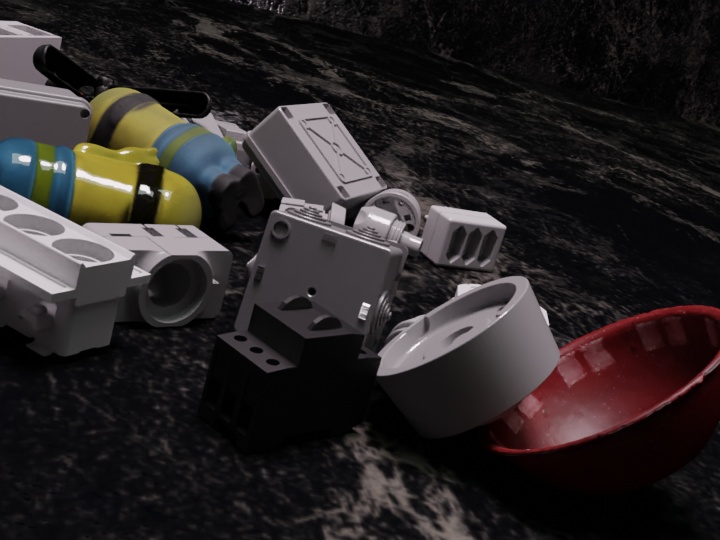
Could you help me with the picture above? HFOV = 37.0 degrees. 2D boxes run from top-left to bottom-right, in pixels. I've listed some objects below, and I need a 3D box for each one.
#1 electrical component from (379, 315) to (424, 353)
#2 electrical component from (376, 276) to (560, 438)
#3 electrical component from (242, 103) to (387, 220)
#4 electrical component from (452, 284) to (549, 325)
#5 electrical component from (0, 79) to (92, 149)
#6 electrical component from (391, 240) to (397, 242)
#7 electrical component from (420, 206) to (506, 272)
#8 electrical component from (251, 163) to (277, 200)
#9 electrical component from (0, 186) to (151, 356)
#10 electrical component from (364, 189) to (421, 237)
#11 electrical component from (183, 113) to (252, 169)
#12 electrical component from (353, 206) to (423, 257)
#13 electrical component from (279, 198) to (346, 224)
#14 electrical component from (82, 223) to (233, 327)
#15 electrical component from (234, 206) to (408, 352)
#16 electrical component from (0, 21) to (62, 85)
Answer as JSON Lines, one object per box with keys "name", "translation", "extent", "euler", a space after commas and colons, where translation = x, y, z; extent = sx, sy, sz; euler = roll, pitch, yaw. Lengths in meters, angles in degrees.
{"name": "electrical component", "translation": [0.036, 0.054, 0.712], "extent": [0.043, 0.043, 0.062], "euler": [26, 21, 29]}
{"name": "electrical component", "translation": [0.067, 0.058, 0.643], "extent": [0.060, 0.108, 0.108], "euler": [59, 16, -9]}
{"name": "electrical component", "translation": [-0.041, -0.099, 1.012], "extent": [0.108, 0.056, 0.109], "euler": [55, 25, 5]}
{"name": "electrical component", "translation": [0.095, 0.047, 0.771], "extent": [0.080, 0.051, 0.080], "euler": [15, 17, -5]}
{"name": "electrical component", "translation": [-0.285, -0.114, 0.886], "extent": [0.113, 0.078, 0.057], "euler": [5, 18, -32]}
{"name": "electrical component", "translation": [0.000, 0.000, 0.830], "extent": [0.047, 0.055, 0.055], "euler": [12, 18, -3]}
{"name": "electrical component", "translation": [0.088, -0.037, 1.030], "extent": [0.066, 0.047, 0.077], "euler": [6, 20, -29]}
{"name": "electrical component", "translation": [-0.087, -0.096, 1.063], "extent": [0.045, 0.045, 0.055], "euler": [15, 18, -2]}
{"name": "electrical component", "translation": [-0.199, -0.001, 0.640], "extent": [0.121, 0.063, 0.079], "euler": [25, 19, 26]}
{"name": "electrical component", "translation": [0.030, -0.048, 1.006], "extent": [0.055, 0.055, 0.047], "euler": [17, 14, 4]}
{"name": "electrical component", "translation": [-0.142, -0.112, 1.036], "extent": [0.062, 0.061, 0.096], "euler": [8, 19, -24]}
{"name": "electrical component", "translation": [0.025, -0.030, 0.960], "extent": [0.062, 0.043, 0.043], "euler": [20, 18, 8]}
{"name": "electrical component", "translation": [-0.042, -0.036, 0.917], "extent": [0.055, 0.048, 0.066], "euler": [8, 17, -2]}
{"name": "electrical component", "translation": [-0.135, 0.003, 0.707], "extent": [0.089, 0.050, 0.056], "euler": [0, 23, -42]}
{"name": "electrical component", "translation": [-0.026, 0.013, 0.695], "extent": [0.100, 0.099, 0.048], "euler": [19, 5, 10]}
{"name": "electrical component", "translation": [-0.363, -0.187, 1.024], "extent": [0.062, 0.089, 0.150], "euler": [21, 18, 16]}
